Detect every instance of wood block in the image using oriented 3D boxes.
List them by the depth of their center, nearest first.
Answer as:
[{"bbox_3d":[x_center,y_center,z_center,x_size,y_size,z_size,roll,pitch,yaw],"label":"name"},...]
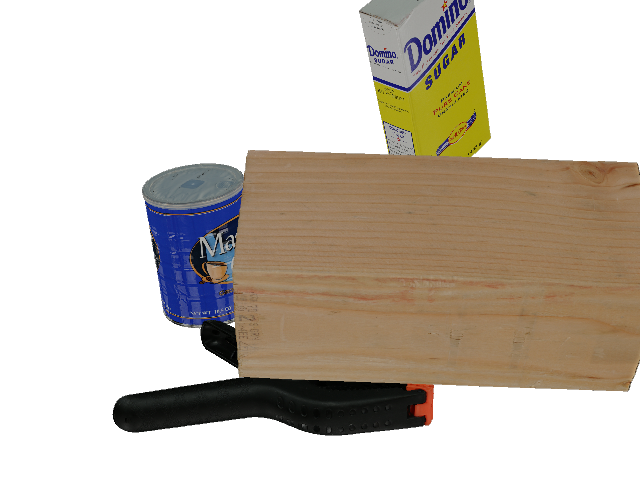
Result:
[{"bbox_3d":[0.061,0.016,0.564,0.206,0.091,0.090,2,-43,1],"label":"wood block"}]

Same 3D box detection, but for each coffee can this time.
[{"bbox_3d":[-0.122,0.004,1.097,0.103,0.140,0.103,-5,26,2],"label":"coffee can"}]

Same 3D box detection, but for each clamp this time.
[{"bbox_3d":[-0.023,0.099,0.764,0.210,0.036,0.164,3,18,9],"label":"clamp"}]

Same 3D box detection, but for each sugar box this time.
[{"bbox_3d":[0.090,-0.132,0.871,0.048,0.176,0.093,28,59,35],"label":"sugar box"}]
